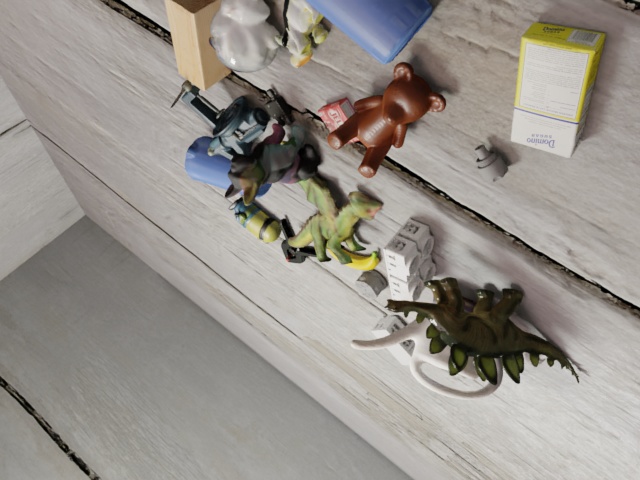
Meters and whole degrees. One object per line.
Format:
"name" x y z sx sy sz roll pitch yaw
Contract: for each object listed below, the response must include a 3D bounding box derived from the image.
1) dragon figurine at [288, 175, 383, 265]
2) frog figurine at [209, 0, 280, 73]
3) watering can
"dragon figurine" 0.004 -0.067 1.334 0.411 0.124 0.239 6 118 48
"frog figurine" -0.137 -0.403 0.985 0.137 0.125 0.156 16 150 -19
"watering can" 0.262 0.221 1.175 0.348 0.227 0.103 22 167 2
